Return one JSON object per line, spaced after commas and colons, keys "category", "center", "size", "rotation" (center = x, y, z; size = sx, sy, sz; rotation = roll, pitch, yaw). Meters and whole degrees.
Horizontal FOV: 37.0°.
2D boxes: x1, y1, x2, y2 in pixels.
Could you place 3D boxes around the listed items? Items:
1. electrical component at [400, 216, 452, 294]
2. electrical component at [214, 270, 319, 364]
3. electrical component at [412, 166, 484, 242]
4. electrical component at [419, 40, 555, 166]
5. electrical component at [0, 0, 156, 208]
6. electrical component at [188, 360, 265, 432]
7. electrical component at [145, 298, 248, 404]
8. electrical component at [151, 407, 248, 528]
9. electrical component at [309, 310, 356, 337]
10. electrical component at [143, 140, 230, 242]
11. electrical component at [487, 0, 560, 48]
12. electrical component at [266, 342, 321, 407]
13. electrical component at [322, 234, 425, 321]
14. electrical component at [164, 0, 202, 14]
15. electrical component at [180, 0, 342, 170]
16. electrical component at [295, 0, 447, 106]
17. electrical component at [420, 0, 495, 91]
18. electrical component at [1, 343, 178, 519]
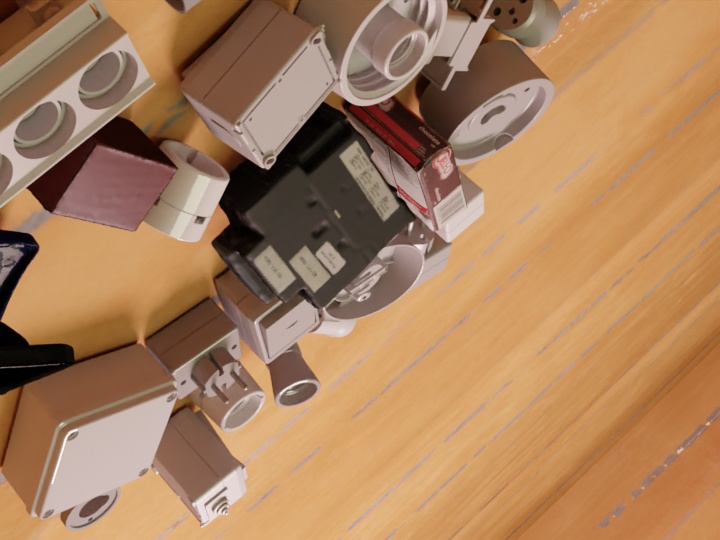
{"category": "electrical component", "center": [0.050, -0.025, 1.019], "size": [0.066, 0.047, 0.076], "rotation": [-31, 151, -30]}
{"category": "electrical component", "center": [-0.073, 0.033, 0.897], "size": [0.062, 0.061, 0.096], "rotation": [-38, 154, -18]}
{"category": "electrical component", "center": [0.071, -0.076, 0.955], "size": [0.047, 0.066, 0.076], "rotation": [-40, 154, -13]}
{"category": "electrical component", "center": [0.100, -0.144, 0.895], "size": [0.108, 0.060, 0.108], "rotation": [-28, 161, -11]}
{"category": "electrical component", "center": [-0.177, -0.088, 0.552], "size": [0.121, 0.063, 0.078], "rotation": [-41, 155, -11]}
{"category": "electrical component", "center": [-0.118, 0.111, 0.960], "size": [0.055, 0.047, 0.055], "rotation": [-36, 153, -21]}
{"category": "electrical component", "center": [-0.122, 0.076, 0.866], "size": [0.066, 0.077, 0.047], "rotation": [-35, 153, -23]}
{"category": "electrical component", "center": [-0.141, 0.179, 0.966], "size": [0.061, 0.096, 0.061], "rotation": [-37, 154, -21]}
{"category": "electrical component", "center": [-0.032, 0.042, 1.003], "size": [0.046, 0.040, 0.040], "rotation": [6, 124, -53]}
{"category": "electrical component", "center": [-0.118, -0.053, 0.708], "size": [0.047, 0.055, 0.055], "rotation": [-58, 153, 15]}
{"category": "electrical component", "center": [0.133, -0.209, 0.879], "size": [0.045, 0.045, 0.055], "rotation": [-55, 154, 17]}
{"category": "electrical component", "center": [-0.067, 0.086, 0.980], "size": [0.044, 0.065, 0.044], "rotation": [-18, 148, -12]}
{"category": "electrical component", "center": [0.000, 0.000, 0.959], "size": [0.099, 0.064, 0.099], "rotation": [-36, 153, -21]}
{"category": "electrical component", "center": [-0.078, -0.182, 0.589], "size": [0.081, 0.043, 0.043], "rotation": [-40, 155, -13]}
{"category": "electrical component", "center": [-0.061, -0.126, 0.688], "size": [0.096, 0.061, 0.061], "rotation": [-51, 156, -9]}
{"category": "electrical component", "center": [0.013, -0.163, 0.739], "size": [0.108, 0.060, 0.108], "rotation": [-36, 153, -21]}
{"category": "electrical component", "center": [0.060, -0.180, 0.809], "size": [0.064, 0.042, 0.081], "rotation": [-11, 137, -49]}
{"category": "electrical component", "center": [-0.208, 0.123, 0.826], "size": [0.109, 0.056, 0.108], "rotation": [-18, 143, -46]}
